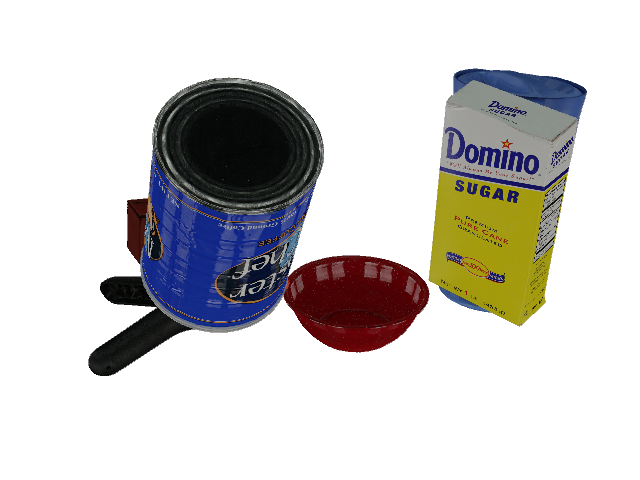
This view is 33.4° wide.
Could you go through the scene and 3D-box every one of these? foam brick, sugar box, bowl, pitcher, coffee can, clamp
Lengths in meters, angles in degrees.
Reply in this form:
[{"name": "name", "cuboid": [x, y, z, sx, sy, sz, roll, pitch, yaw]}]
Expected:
[{"name": "foam brick", "cuboid": [-0.152, -0.013, 1.074, 0.078, 0.051, 0.053, -6, 21, -23]}, {"name": "sugar box", "cuboid": [0.137, -0.027, 0.826, 0.093, 0.176, 0.048, 26, 47, 30]}, {"name": "bowl", "cuboid": [0.039, 0.077, 1.185, 0.162, 0.055, 0.162, 0, 28, 0]}, {"name": "pitcher", "cuboid": [0.189, -0.049, 1.102, 0.148, 0.243, 0.145, -12, 26, -40]}, {"name": "coffee can", "cuboid": [-0.060, -0.019, 0.683, 0.102, 0.103, 0.140, 0, -34, -13]}, {"name": "clamp", "cuboid": [-0.112, 0.056, 0.870, 0.171, 0.039, 0.120, -14, 38, 13]}]
